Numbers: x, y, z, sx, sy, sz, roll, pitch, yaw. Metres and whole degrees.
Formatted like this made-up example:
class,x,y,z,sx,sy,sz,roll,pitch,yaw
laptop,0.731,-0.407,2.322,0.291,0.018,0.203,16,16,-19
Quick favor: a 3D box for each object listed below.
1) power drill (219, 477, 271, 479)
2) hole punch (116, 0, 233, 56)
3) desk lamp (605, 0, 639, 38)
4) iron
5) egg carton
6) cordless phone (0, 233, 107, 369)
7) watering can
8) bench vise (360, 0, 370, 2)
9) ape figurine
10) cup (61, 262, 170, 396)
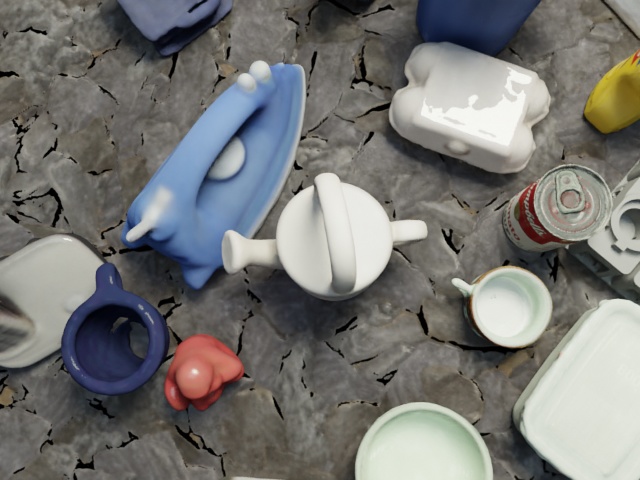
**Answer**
class,x,y,z,sx,sy,sz,roll,pitch,yaw
power drill,-0.068,0.259,0.461,0.229,0.208,0.076,3,83,2
hole punch,-0.157,-0.265,0.590,0.109,0.091,0.101,-39,83,-3
desk lamp,0.363,-0.270,0.517,0.118,0.213,0.203,-40,83,-4
iron,-0.092,-0.086,0.540,0.118,0.141,0.258,31,84,5
egg carton,0.149,-0.132,0.577,0.150,0.069,0.107,20,84,4
cordless phone,-0.274,0.051,0.504,0.147,0.185,0.094,-36,83,-3
watering can,0.005,0.004,0.500,0.173,0.194,0.101,-30,83,-2
bench vise,0.060,-0.342,0.530,0.121,0.220,0.207,5,83,2
ape figurine,-0.113,0.127,0.538,0.078,0.092,0.076,-9,82,0
cup,-0.183,0.083,0.544,0.091,0.095,0.118,-11,82,0
